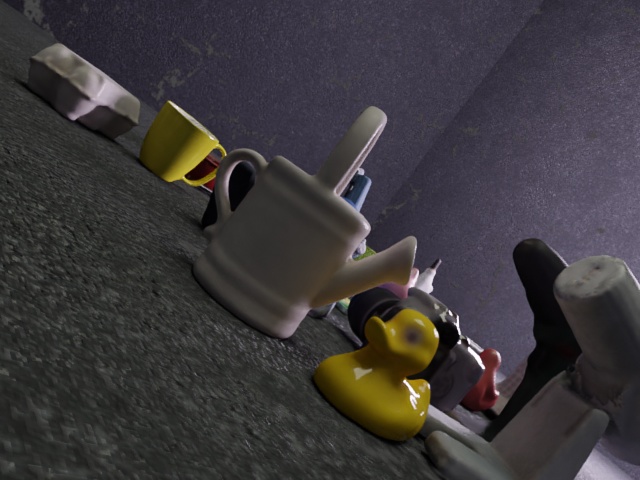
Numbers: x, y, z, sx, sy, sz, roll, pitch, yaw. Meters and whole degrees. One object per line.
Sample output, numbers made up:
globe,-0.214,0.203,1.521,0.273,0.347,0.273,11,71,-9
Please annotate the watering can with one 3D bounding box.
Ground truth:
watering can,-0.001,-0.020,0.470,0.173,0.194,0.100,37,3,-18

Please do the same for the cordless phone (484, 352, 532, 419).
cordless phone,0.353,0.232,0.889,0.094,0.185,0.147,36,3,-29

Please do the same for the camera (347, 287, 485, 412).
camera,0.102,0.106,0.656,0.144,0.101,0.136,36,3,-31

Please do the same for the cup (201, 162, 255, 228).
cup,-0.092,-0.039,0.662,0.092,0.095,0.117,37,3,-9

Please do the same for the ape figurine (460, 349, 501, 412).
ape figurine,0.235,0.203,0.848,0.077,0.092,0.076,39,3,34

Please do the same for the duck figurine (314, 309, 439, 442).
duck figurine,0.056,0.094,0.427,0.105,0.086,0.077,35,3,-38

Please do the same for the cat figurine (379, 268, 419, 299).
cat figurine,0.117,0.097,0.840,0.127,0.117,0.067,38,2,6

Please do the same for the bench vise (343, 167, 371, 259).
bench vise,0.053,-0.034,1.152,0.206,0.219,0.122,39,3,39

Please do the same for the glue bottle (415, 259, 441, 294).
glue bottle,0.217,0.113,1.280,0.078,0.173,0.037,35,3,-38

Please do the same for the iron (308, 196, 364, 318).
iron,0.007,0.003,0.751,0.119,0.141,0.258,36,3,-18

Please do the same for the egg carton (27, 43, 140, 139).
egg carton,-0.310,-0.195,0.762,0.107,0.069,0.150,38,3,9

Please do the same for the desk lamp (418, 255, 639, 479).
desk lamp,0.214,0.132,0.477,0.204,0.213,0.117,36,3,-20

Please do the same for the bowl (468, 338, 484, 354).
bowl,0.254,0.210,1.153,0.167,0.074,0.167,37,3,-2

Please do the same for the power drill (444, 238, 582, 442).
power drill,0.226,0.137,0.593,0.230,0.208,0.075,36,3,-23
